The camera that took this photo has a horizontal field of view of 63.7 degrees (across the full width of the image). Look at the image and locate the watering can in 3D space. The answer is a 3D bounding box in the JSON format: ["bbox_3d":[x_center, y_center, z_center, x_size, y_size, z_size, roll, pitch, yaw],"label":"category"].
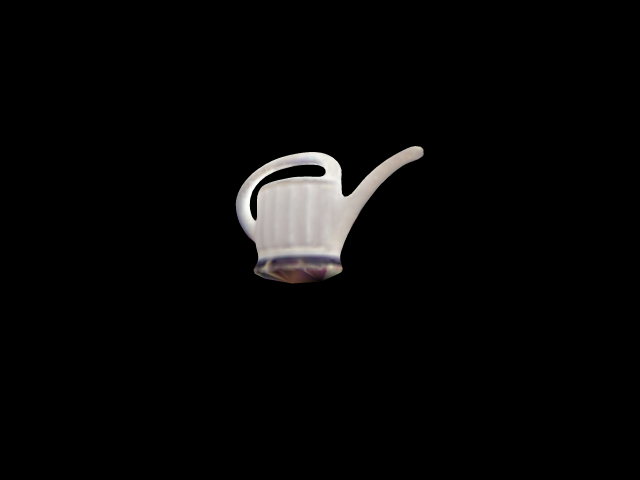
[{"bbox_3d":[0.003,-0.043,0.850,0.346,0.226,0.103,-5,-12,27],"label":"watering can"}]
